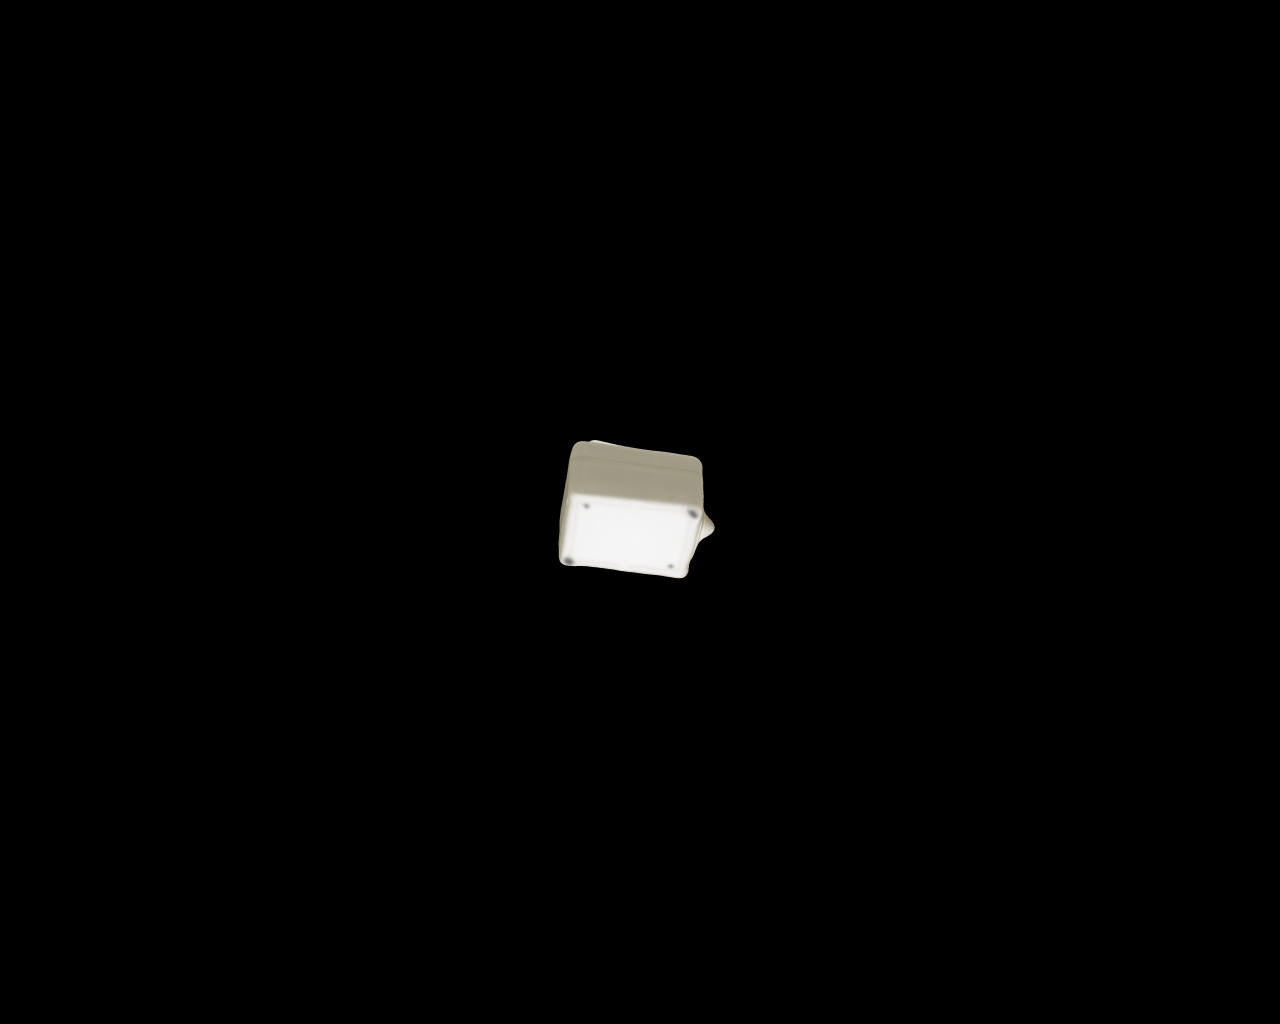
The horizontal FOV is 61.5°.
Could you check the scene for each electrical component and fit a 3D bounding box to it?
[{"bbox_3d":[0.001,-0.003,0.650,0.096,0.061,0.061,7,40,-6],"label":"electrical component"}]
